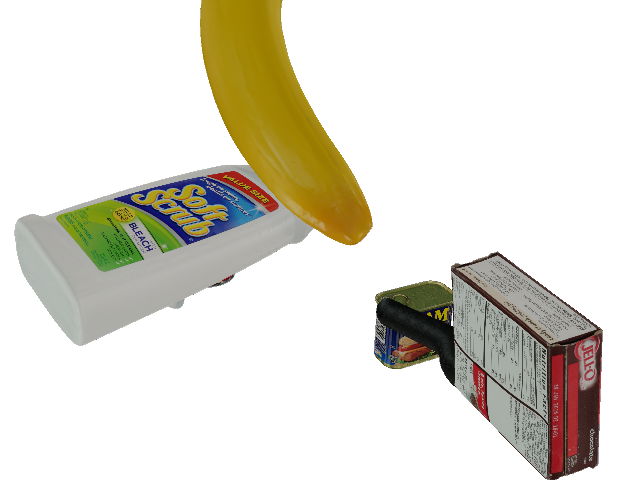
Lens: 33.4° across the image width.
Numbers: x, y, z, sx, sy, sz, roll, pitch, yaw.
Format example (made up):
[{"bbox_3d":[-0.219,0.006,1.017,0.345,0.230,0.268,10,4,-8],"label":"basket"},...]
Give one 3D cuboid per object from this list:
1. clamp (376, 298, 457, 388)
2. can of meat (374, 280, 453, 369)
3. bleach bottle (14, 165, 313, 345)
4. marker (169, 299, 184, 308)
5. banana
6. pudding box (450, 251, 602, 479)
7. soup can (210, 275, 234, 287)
[{"bbox_3d":[0.139,0.088,0.929,0.120,0.039,0.172,-17,37,-24],"label":"clamp"},{"bbox_3d":[0.117,0.106,1.341,0.101,0.084,0.058,-12,30,-27],"label":"can of meat"},{"bbox_3d":[-0.094,-0.014,0.809,0.250,0.068,0.103,-25,55,-29],"label":"bleach bottle"},{"bbox_3d":[-0.129,0.014,1.024,0.020,0.121,0.020,13,34,-9],"label":"marker"},{"bbox_3d":[-0.020,-0.085,0.486,0.069,0.198,0.037,-3,-31,-3],"label":"banana"},{"bbox_3d":[0.117,0.070,0.621,0.039,0.090,0.114,-14,27,-19],"label":"pudding box"},{"bbox_3d":[-0.141,-0.003,1.310,0.068,0.102,0.068,0,26,0],"label":"soup can"}]
